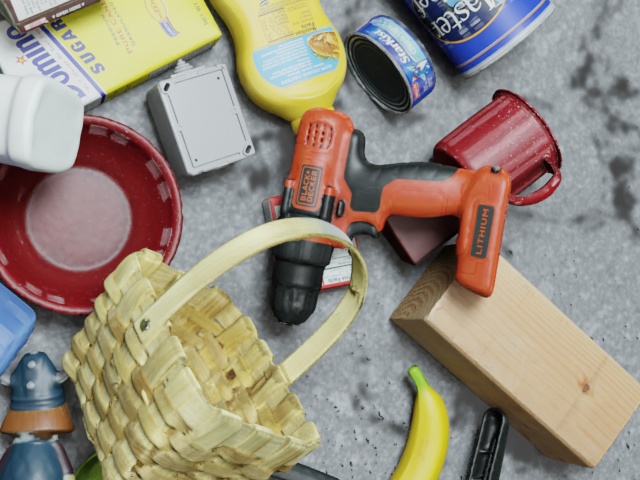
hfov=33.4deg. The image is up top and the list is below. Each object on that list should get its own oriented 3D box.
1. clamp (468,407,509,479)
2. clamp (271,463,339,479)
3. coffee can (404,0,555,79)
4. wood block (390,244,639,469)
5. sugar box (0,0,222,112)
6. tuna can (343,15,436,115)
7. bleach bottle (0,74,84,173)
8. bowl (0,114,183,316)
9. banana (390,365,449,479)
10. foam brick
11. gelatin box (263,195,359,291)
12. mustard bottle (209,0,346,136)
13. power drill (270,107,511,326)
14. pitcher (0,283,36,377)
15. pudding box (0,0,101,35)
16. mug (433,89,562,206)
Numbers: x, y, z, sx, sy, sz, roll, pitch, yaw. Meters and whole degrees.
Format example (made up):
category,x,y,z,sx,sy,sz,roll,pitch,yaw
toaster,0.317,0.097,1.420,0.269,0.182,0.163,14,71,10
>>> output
category,x,y,z,sx,sy,sz,roll,pitch,yaw
clamp,0.132,0.263,0.946,0.164,0.036,0.210,-32,112,-29
clamp,-0.070,0.204,0.906,0.171,0.039,0.120,43,67,-4
coffee can,0.127,-0.230,0.953,0.102,0.103,0.140,-42,98,-14
wood block,0.176,0.102,0.957,0.206,0.090,0.090,42,76,-10
sugar box,-0.182,-0.168,0.891,0.176,0.048,0.093,-31,94,-17
tuna can,0.062,-0.154,0.939,0.033,0.086,0.086,-40,98,-16
bleach bottle,-0.312,-0.102,0.796,0.251,0.102,0.068,10,89,9
bowl,-0.196,-0.019,0.874,0.162,0.055,0.162,1,87,-16
banana,0.068,0.214,0.949,0.069,0.037,0.198,26,81,-6
foam brick,0.095,-0.022,0.954,0.078,0.053,0.051,-38,98,-6
gelatin box,-0.006,0.001,0.941,0.073,0.030,0.089,-10,90,-17
mustard bottle,-0.030,-0.168,0.928,0.096,0.058,0.191,-22,93,-21
power drill,0.055,-0.006,0.878,0.188,0.057,0.184,11,94,10
pitcher,-0.346,0.035,0.799,0.242,0.149,0.145,39,64,-13
pudding box,-0.222,-0.214,0.851,0.090,0.114,0.039,-28,134,-15
mug,0.163,-0.069,0.954,0.081,0.117,0.093,-37,141,-10
